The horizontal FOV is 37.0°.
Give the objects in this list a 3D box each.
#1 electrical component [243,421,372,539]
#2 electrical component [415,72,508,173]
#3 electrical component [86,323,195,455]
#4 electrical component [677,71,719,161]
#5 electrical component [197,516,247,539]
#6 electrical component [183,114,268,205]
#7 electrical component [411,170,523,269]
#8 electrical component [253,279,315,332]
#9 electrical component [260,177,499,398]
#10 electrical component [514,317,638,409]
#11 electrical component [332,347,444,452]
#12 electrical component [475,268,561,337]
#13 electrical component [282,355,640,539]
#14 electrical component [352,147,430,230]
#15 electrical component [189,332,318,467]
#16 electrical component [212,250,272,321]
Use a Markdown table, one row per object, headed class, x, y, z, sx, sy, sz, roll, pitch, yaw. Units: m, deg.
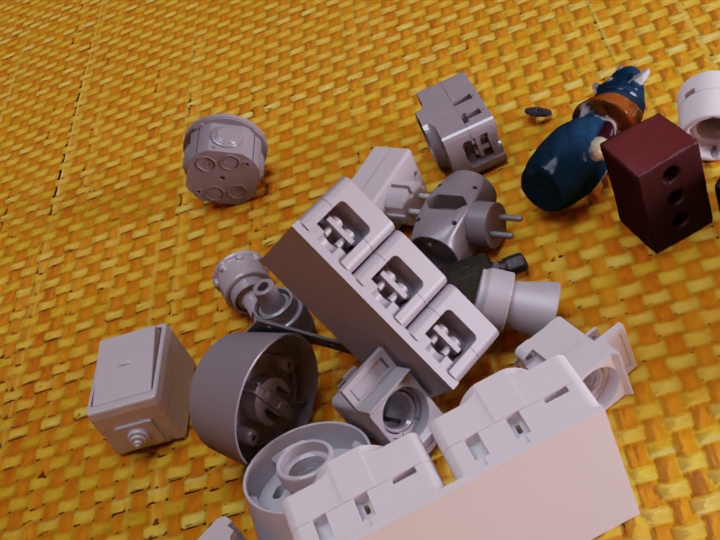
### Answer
| class | x | y | z | sx | sy | sz | roll | pitch | yaw |
| --- | --- | --- | --- | --- | --- | --- | --- | --- | --- |
| electrical component | -0.028 | 0.151 | 0.724 | 0.099 | 0.064 | 0.099 | -15 | 28 | 8 |
| electrical component | 0.085 | -0.125 | 0.947 | 0.056 | 0.050 | 0.089 | -24 | 40 | 3 |
| electrical component | -0.173 | 0.096 | 0.845 | 0.062 | 0.061 | 0.096 | -16 | 41 | 13 |
| electrical component | 0.275 | -0.118 | 0.835 | 0.055 | 0.055 | 0.047 | -6 | 48 | 24 |
| electrical component | -0.092 | 0.213 | 0.680 | 0.050 | 0.055 | 0.089 | 24 | 61 | 43 |
| electrical component | -0.129 | -0.104 | 1.020 | 0.080 | 0.080 | 0.051 | -14 | 47 | 15 |
| electrical component | 0.090 | -0.037 | 0.856 | 0.079 | 0.043 | 0.077 | 7 | 51 | 34 |
| electrical component | -0.064 | 0.034 | 0.850 | 0.043 | 0.062 | 0.043 | -15 | 41 | 14 |
| electrical component | 0.014 | 0.015 | 0.745 | 0.061 | 0.150 | 0.089 | -46 | 3 | -24 |
| electrical component | 0.141 | 0.068 | 0.720 | 0.081 | 0.042 | 0.064 | -36 | 37 | -11 |
| electrical component | 0.017 | 0.095 | 0.737 | 0.042 | 0.081 | 0.064 | -45 | 21 | -20 |
| electrical component | 0.111 | 0.025 | 0.764 | 0.055 | 0.045 | 0.045 | 13 | 49 | 4 |
| electrical component | 0.060 | 0.138 | 0.639 | 0.186 | 0.105 | 0.060 | -28 | 40 | -1 |
| electrical component | 0.031 | -0.058 | 0.907 | 0.076 | 0.047 | 0.083 | 9 | 52 | 35 |
| electrical component | -0.072 | 0.091 | 0.767 | 0.064 | 0.099 | 0.099 | 7 | 50 | 41 |
| electrical component | -0.093 | 0.017 | 0.899 | 0.048 | 0.048 | 0.062 | -30 | 46 | -3 |
